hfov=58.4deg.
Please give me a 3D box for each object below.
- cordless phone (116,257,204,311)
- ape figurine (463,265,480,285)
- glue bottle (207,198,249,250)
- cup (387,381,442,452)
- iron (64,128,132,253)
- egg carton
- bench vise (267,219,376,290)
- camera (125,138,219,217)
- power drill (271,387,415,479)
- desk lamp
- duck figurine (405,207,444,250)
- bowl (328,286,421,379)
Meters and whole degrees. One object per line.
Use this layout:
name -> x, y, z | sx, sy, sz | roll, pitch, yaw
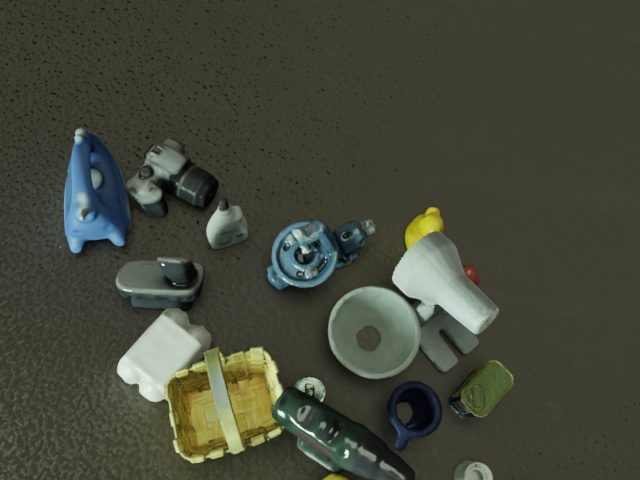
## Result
cordless phone -> -0.277, 0.054, 0.977 | 0.147, 0.185, 0.094 | 0, 69, -7
ape figurine -> 0.268, 0.075, 1.086 | 0.078, 0.092, 0.076 | 3, 68, -6
glue bottle -> -0.168, -0.035, 1.032 | 0.078, 0.173, 0.037 | -18, 72, -13
cup -> 0.148, 0.306, 0.980 | 0.091, 0.095, 0.118 | 26, 68, 4
iron -> -0.424, -0.115, 1.049 | 0.119, 0.141, 0.258 | -10, 70, -10
egg carton -> -0.265, 0.197, 0.986 | 0.107, 0.069, 0.150 | 36, 69, 7
bench vise -> 0.001, -0.005, 1.016 | 0.208, 0.219, 0.121 | -42, 78, -19
camera -> -0.274, -0.110, 1.087 | 0.136, 0.101, 0.143 | 29, 68, 5
power drill -> 0.029, 0.317, 0.900 | 0.229, 0.208, 0.076 | 31, 69, 6
desk lamp -> 0.216, 0.107, 1.002 | 0.118, 0.213, 0.203 | -36, 77, -18
duck figurine -> 0.211, -0.015, 1.117 | 0.077, 0.086, 0.104 | 15, 68, -1
bowl -> 0.093, 0.172, 1.036 | 0.167, 0.074, 0.167 | 2, 69, -6
